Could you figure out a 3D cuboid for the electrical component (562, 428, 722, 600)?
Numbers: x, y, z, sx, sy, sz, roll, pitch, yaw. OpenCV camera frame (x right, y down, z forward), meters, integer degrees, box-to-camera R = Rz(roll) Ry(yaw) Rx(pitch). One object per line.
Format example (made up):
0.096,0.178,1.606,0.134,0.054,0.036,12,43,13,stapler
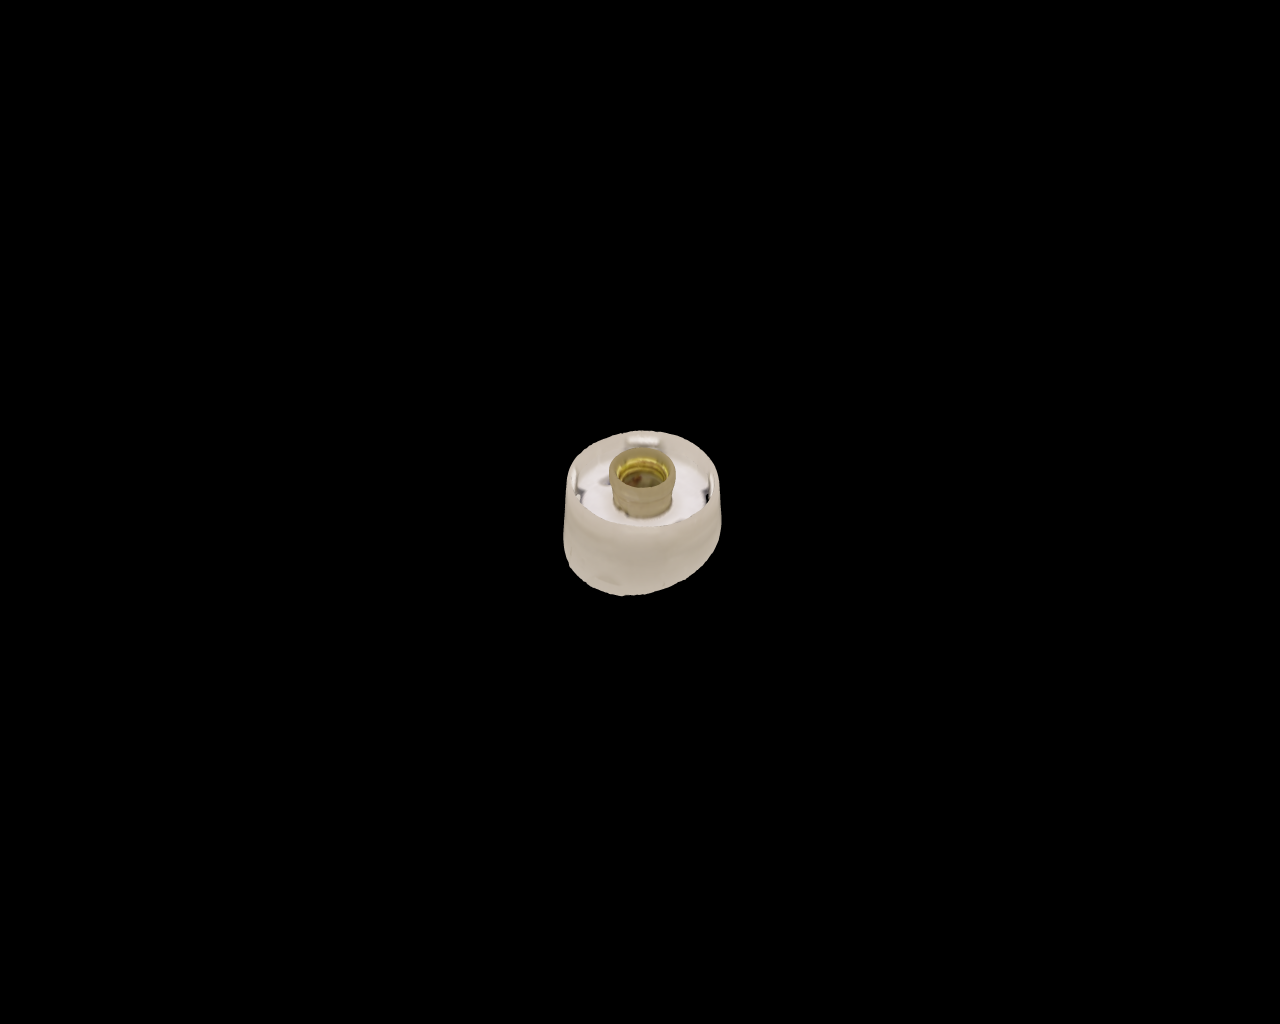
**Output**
0.001,-0.003,0.650,0.099,0.064,0.099,0,42,0,electrical component
